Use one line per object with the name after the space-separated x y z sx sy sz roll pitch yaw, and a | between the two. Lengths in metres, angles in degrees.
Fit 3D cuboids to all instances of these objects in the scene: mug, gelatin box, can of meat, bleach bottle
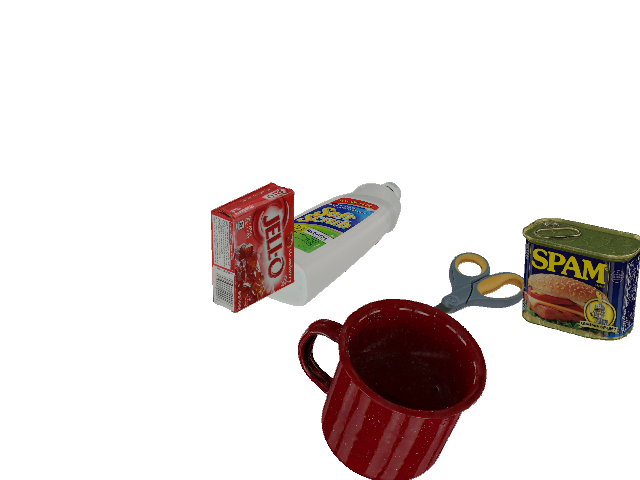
0.037 0.092 0.673 0.117 0.082 0.093 27 43 11 | mug
-0.054 0.005 0.880 0.030 0.089 0.073 22 33 35 | gelatin box
0.227 0.034 0.937 0.102 0.084 0.057 15 27 34 | can of meat
0.015 -0.012 1.306 0.103 0.068 0.250 20 37 29 | bleach bottle

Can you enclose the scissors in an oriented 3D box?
0.136 0.055 1.157 0.201 0.016 0.096 -10 41 -30 | scissors
